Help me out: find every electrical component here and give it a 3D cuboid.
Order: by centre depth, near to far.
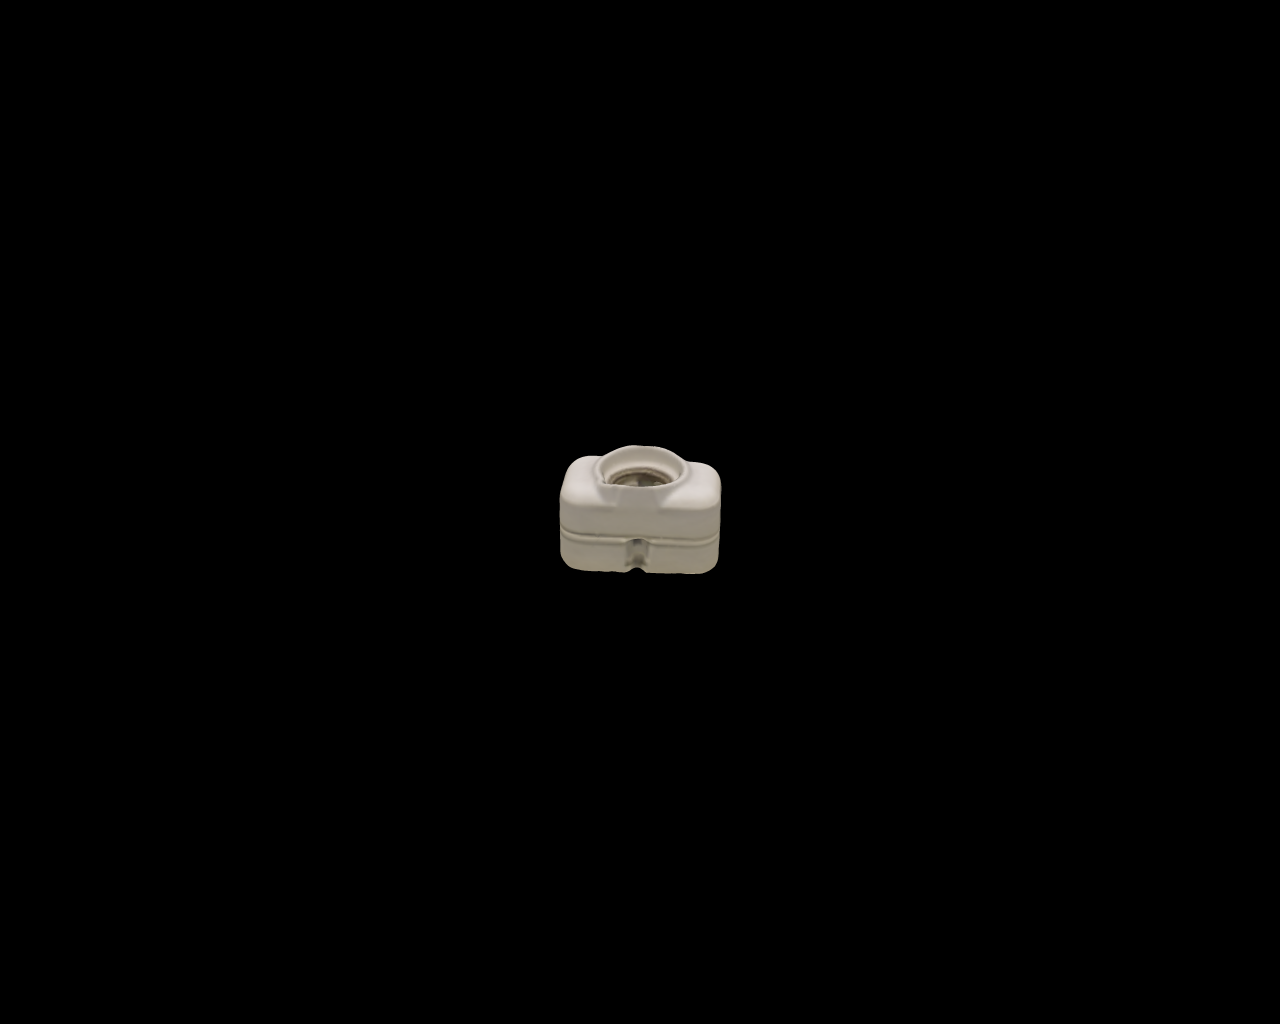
[{"bbox_3d":[0.001,-0.003,0.650,0.095,0.059,0.054,3,32,5],"label":"electrical component"}]
